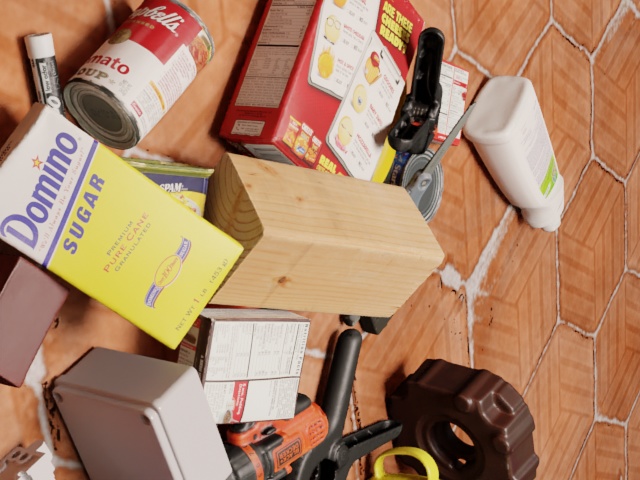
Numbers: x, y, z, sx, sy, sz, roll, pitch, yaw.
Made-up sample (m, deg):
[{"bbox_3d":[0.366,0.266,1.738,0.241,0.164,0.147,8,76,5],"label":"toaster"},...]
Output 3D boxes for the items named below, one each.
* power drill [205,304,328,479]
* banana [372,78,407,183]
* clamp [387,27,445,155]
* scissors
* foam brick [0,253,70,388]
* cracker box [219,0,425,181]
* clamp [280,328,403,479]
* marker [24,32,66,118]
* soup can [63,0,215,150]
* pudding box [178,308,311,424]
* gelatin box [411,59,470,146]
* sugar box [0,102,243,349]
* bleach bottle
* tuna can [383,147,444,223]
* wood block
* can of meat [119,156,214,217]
[{"bbox_3d":[-0.070,0.135,0.947,0.184,0.057,0.188,-26,119,-46],"label":"power drill"},{"bbox_3d":[0.055,-0.112,1.077,0.069,0.037,0.197,42,63,-52],"label":"banana"},{"bbox_3d":[0.096,-0.121,1.049,0.120,0.039,0.171,-65,165,-13],"label":"clamp"},{"bbox_3d":[0.084,-0.053,1.068,0.096,0.016,0.202,-7,133,-34],"label":"scissors"},{"bbox_3d":[-0.220,0.053,0.728,0.053,0.051,0.078,46,60,-45],"label":"foam brick"},{"bbox_3d":[0.006,-0.150,0.974,0.164,0.072,0.213,38,66,-53],"label":"cracker box"},{"bbox_3d":[0.009,0.203,1.081,0.209,0.036,0.164,-47,131,-37],"label":"clamp"},{"bbox_3d":[-0.191,-0.087,0.765,0.020,0.020,0.121,-28,119,-47],"label":"marker"},{"bbox_3d":[-0.134,-0.124,0.793,0.102,0.069,0.068,-55,136,-30],"label":"soup can"},{"bbox_3d":[-0.064,0.103,0.874,0.113,0.039,0.090,5,96,-47],"label":"pudding box"},{"bbox_3d":[0.130,-0.153,1.176,0.073,0.030,0.089,7,91,-52],"label":"gelatin box"},{"bbox_3d":[-0.150,-0.008,0.747,0.176,0.048,0.093,37,84,-28],"label":"sugar box"},{"bbox_3d":[0.255,-0.087,1.333,0.102,0.068,0.250,-61,142,-24],"label":"bleach bottle"},{"bbox_3d":[0.097,-0.058,1.147,0.085,0.034,0.086,-15,109,-51],"label":"tuna can"},{"bbox_3d":[-0.006,0.001,0.912,0.205,0.090,0.091,8,133,-42],"label":"wood block"},{"bbox_3d":[-0.134,-0.020,0.825,0.101,0.058,0.084,1,99,-53],"label":"can of meat"}]
